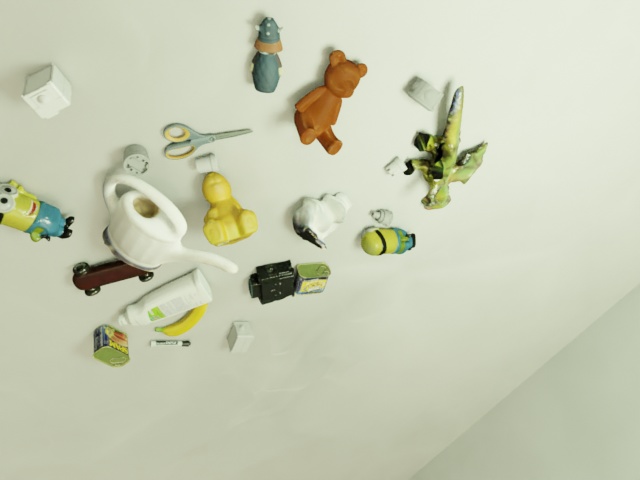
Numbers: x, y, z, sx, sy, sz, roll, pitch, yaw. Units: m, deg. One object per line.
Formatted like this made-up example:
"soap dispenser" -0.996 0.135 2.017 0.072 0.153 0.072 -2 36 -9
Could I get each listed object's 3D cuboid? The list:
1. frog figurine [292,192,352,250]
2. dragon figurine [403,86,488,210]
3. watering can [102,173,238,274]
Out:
"frog figurine" 0.004 -0.070 1.383 0.135 0.123 0.161 43 68 -35
"dragon figurine" 0.369 -0.231 1.416 0.244 0.124 0.401 -13 138 -39
"watering can" -0.357 0.000 1.156 0.347 0.106 0.220 42 132 -4
